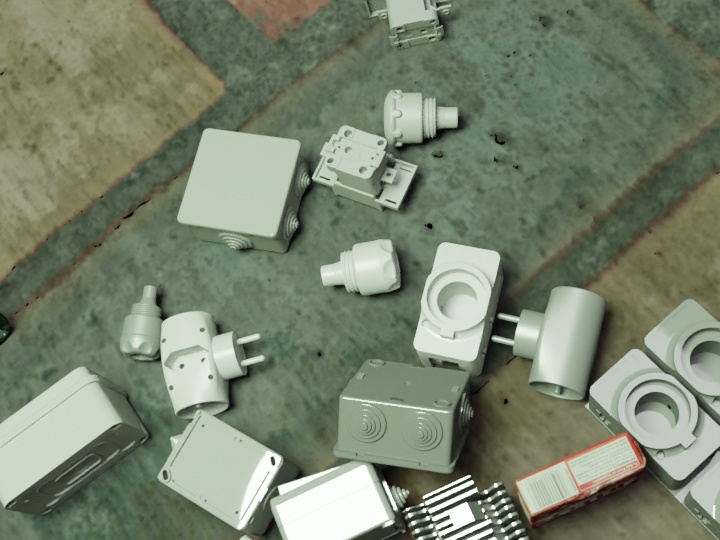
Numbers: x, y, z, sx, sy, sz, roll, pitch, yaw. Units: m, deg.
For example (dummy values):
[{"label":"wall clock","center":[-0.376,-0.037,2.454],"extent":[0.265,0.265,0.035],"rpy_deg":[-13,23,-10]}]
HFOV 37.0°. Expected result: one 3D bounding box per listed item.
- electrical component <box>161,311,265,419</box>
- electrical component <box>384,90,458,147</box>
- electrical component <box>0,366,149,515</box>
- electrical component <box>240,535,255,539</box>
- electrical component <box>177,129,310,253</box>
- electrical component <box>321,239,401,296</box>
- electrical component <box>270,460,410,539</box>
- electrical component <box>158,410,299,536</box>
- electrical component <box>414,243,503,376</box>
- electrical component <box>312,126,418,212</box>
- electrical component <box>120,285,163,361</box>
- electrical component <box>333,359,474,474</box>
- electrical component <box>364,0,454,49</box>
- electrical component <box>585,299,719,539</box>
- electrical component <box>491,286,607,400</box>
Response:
[{"label":"electrical component","center":[-0.116,0.072,0.867],"extent":[0.079,0.043,0.077],"rpy_deg":[-16,68,5]},{"label":"electrical component","center":[0.052,-0.128,0.910],"extent":[0.062,0.048,0.048],"rpy_deg":[0,70,4]},{"label":"electrical component","center":[-0.235,0.135,0.849],"extent":[0.113,0.078,0.057],"rpy_deg":[-36,70,-3]},{"label":"electrical component","center":[-0.085,0.245,0.791],"extent":[0.057,0.058,0.078],"rpy_deg":[34,80,23]},{"label":"electrical component","center":[-0.096,-0.066,0.912],"extent":[0.100,0.048,0.099],"rpy_deg":[9,72,14]},{"label":"electrical component","center":[0.000,0.000,0.872],"extent":[0.062,0.043,0.043],"rpy_deg":[-10,68,9]},{"label":"electrical component","center":[-0.011,0.176,0.798],"extent":[0.096,0.061,0.061],"rpy_deg":[-25,67,1]},{"label":"electrical component","center":[-0.104,0.153,0.825],"extent":[0.096,0.061,0.061],"rpy_deg":[26,79,20]},{"label":"electrical component","center":[0.078,0.030,0.839],"extent":[0.050,0.055,0.089],"rpy_deg":[11,72,15]},{"label":"electrical component","center":[0.002,-0.085,0.892],"extent":[0.081,0.063,0.042],"rpy_deg":[20,76,17]},{"label":"electrical component","center":[-0.179,0.043,0.896],"extent":[0.035,0.035,0.061],"rpy_deg":[1,68,11]},{"label":"electrical component","center":[0.034,0.105,0.796],"extent":[0.100,0.100,0.048],"rpy_deg":[6,106,13]},{"label":"electrical component","center":[0.046,-0.233,0.950],"extent":[0.081,0.042,0.063],"rpy_deg":[-10,70,8]},{"label":"electrical component","center":[0.265,0.123,0.765],"extent":[0.105,0.060,0.186],"rpy_deg":[-41,68,-6]},{"label":"electrical component","center":[0.142,0.052,0.825],"extent":[0.079,0.043,0.077],"rpy_deg":[13,73,16]}]
